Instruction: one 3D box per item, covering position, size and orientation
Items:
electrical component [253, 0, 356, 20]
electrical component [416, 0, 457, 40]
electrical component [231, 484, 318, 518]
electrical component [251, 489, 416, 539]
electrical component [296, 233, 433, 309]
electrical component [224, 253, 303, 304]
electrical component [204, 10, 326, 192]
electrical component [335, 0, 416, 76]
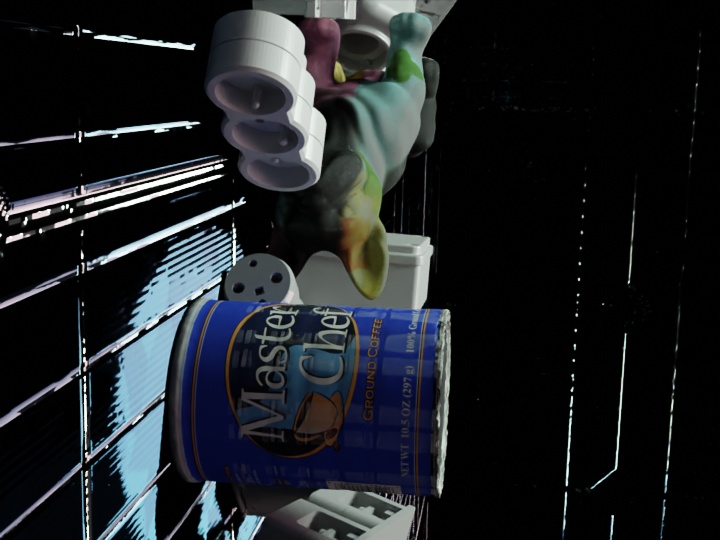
[{"bbox_3d":[-0.037,-0.184,0.694,0.081,0.064,0.042,-57,149,-76],"label":"electrical component"},{"bbox_3d":[0.047,-0.293,1.105,0.186,0.060,0.105,140,-45,-73],"label":"electrical component"},{"bbox_3d":[-0.049,0.124,0.714,0.096,0.062,0.061,84,12,-50],"label":"electrical component"},{"bbox_3d":[-0.037,0.229,0.646,0.105,0.060,0.186,-4,111,-66],"label":"electrical component"},{"bbox_3d":[0.000,0.000,0.868,0.109,0.109,0.056,-37,132,-80],"label":"electrical component"},{"bbox_3d":[-0.059,0.020,0.670,0.055,0.045,0.045,78,17,-62],"label":"electrical component"},{"bbox_3d":[-0.052,-0.111,0.642,0.138,0.052,0.073,75,19,-65],"label":"electrical component"},{"bbox_3d":[0.001,-0.199,0.877,0.095,0.054,0.059,-33,-137,49],"label":"electrical component"}]
